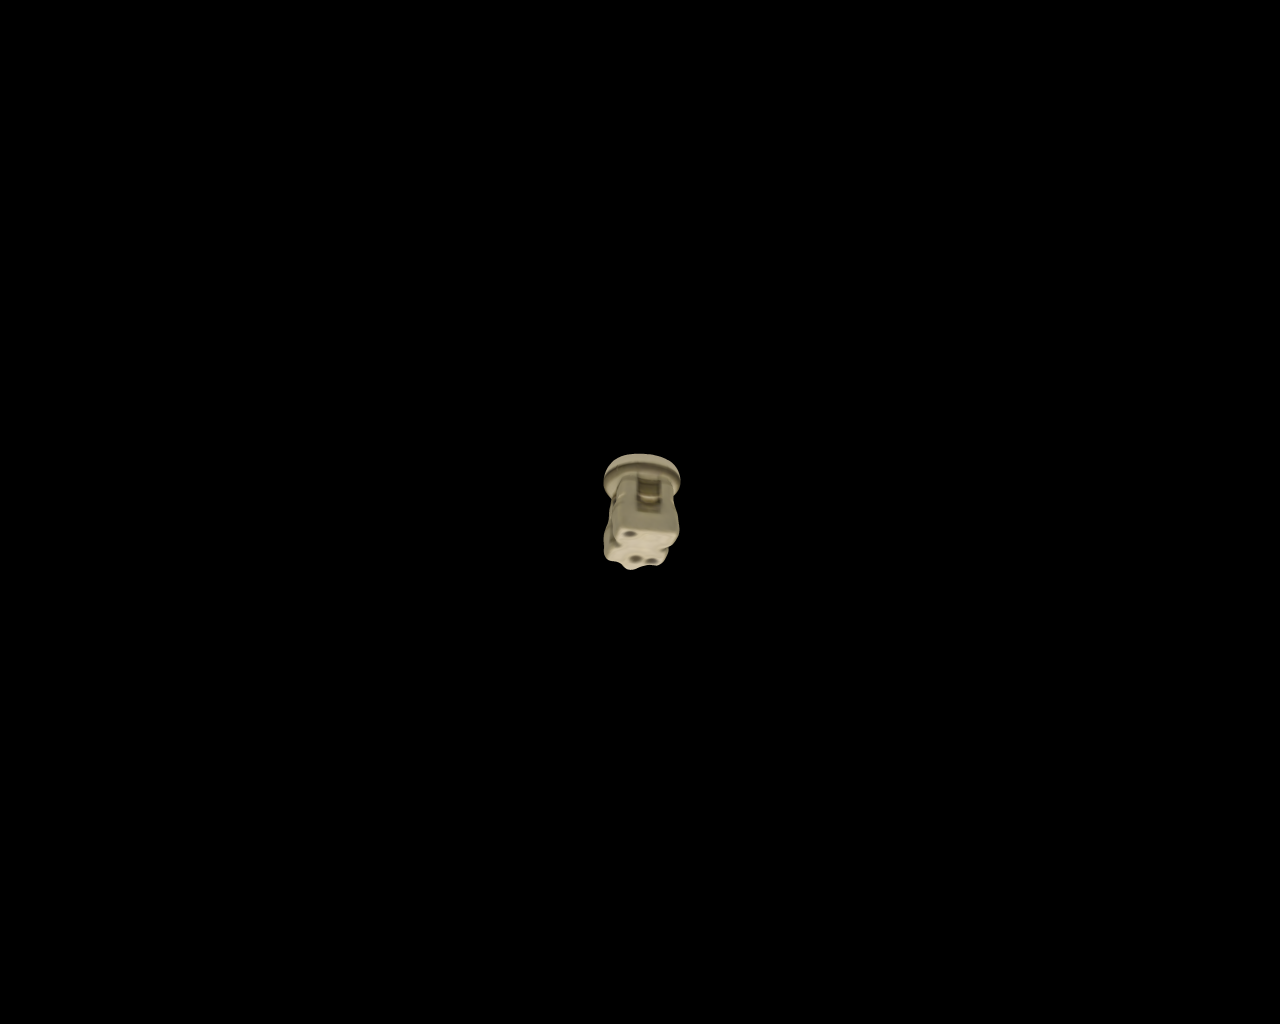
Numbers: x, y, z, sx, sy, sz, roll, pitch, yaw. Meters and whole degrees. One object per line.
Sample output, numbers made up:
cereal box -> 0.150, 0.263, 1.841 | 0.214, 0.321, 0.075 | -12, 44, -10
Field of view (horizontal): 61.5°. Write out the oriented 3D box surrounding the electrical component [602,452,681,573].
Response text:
electrical component -> 0.001, -0.003, 0.650 | 0.048, 0.055, 0.066 | 8, -31, -13
